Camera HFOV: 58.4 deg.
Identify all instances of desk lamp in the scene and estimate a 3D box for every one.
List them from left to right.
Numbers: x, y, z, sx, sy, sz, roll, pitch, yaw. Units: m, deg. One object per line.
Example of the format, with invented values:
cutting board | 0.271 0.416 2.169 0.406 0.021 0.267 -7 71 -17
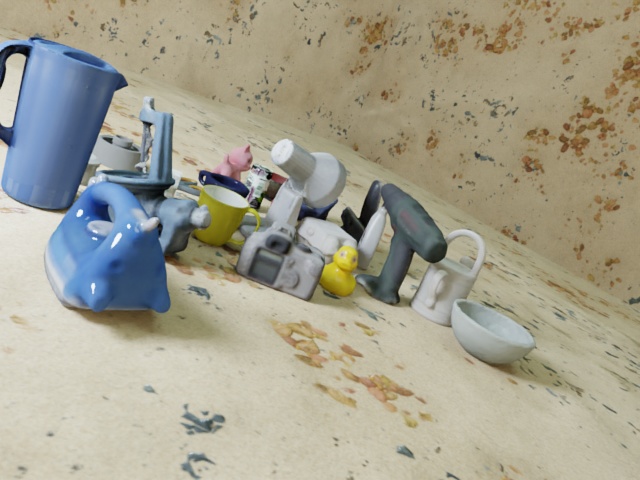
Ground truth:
desk lamp | -0.061 -0.101 1.215 0.204 0.213 0.117 7 22 -48

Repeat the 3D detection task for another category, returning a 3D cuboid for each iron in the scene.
iron | -0.271 -0.012 0.723 0.119 0.141 0.257 9 21 -45

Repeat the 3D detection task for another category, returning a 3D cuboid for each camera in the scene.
camera | -0.062 0.021 1.013 0.143 0.101 0.137 22 15 -6

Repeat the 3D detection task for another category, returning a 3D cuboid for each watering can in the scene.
watering can | 0.272 0.068 1.182 0.101 0.194 0.173 25 15 5

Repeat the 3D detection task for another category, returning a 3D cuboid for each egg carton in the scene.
egg carton | 0.011 0.004 1.245 0.108 0.069 0.149 12 19 -38

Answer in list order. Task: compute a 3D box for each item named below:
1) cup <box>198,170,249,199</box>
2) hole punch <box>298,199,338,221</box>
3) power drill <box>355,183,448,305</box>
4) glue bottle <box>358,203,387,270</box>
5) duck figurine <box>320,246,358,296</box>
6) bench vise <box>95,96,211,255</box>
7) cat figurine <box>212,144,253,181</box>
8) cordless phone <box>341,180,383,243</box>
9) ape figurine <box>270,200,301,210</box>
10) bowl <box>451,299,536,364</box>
cup | -0.210 -0.082 1.151 0.117 0.095 0.092 30 16 20
hole punch | -0.020 -0.092 1.489 0.108 0.091 0.101 29 16 19
power drill | 0.154 0.013 1.165 0.076 0.208 0.228 13 18 -35
glue bottle | 0.122 -0.021 1.301 0.037 0.173 0.078 22 15 -7
duck figurine | 0.044 0.051 1.102 0.077 0.086 0.104 23 15 -3
bench vise | -0.250 -0.099 0.903 0.207 0.220 0.121 23 15 -3
cat figurine | -0.223 -0.204 1.510 0.067 0.118 0.128 29 15 18
cordless phone | 0.109 -0.067 1.417 0.094 0.185 0.147 19 15 -16
ape figurine | -0.074 -0.086 1.382 0.076 0.092 0.077 8 21 -45
bowl | 0.313 0.184 1.079 0.167 0.075 0.167 22 15 -6
